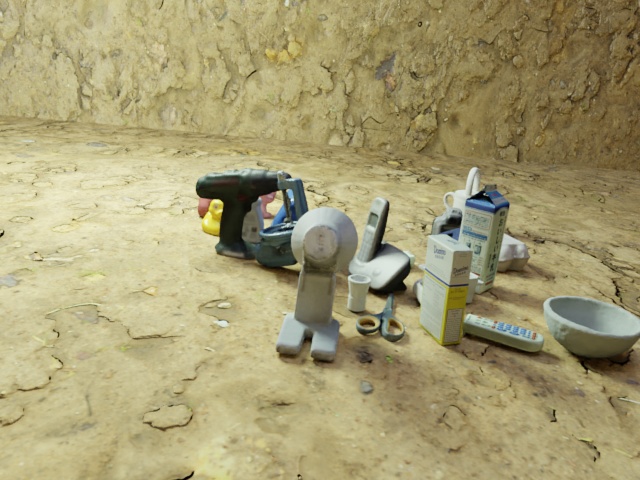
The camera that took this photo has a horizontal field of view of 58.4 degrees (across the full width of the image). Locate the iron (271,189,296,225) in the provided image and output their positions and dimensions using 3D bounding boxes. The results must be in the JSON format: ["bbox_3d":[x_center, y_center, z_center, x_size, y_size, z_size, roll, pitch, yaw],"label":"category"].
[{"bbox_3d":[-0.073,-0.075,1.489,0.119,0.141,0.258,3,18,-8],"label":"iron"}]

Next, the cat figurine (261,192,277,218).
[{"bbox_3d":[-0.176,-0.126,1.655,0.128,0.118,0.067,-6,21,-32],"label":"cat figurine"}]

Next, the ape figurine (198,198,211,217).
[{"bbox_3d":[-0.309,-0.112,1.610,0.077,0.092,0.076,19,22,36],"label":"ape figurine"}]

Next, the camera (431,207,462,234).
[{"bbox_3d":[0.384,-0.042,1.603,0.143,0.101,0.137,8,18,6],"label":"camera"}]

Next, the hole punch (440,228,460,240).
[{"bbox_3d":[0.335,0.008,1.445,0.101,0.091,0.109,8,18,8],"label":"hole punch"}]

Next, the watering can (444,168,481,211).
[{"bbox_3d":[0.460,-0.119,1.714,0.172,0.194,0.101,8,18,8],"label":"watering can"}]

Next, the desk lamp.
[{"bbox_3d":[0.000,0.060,0.966,0.118,0.213,0.203,7,18,3],"label":"desk lamp"}]

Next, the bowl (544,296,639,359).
[{"bbox_3d":[0.480,0.165,1.024,0.167,0.075,0.167,5,18,-1],"label":"bowl"}]

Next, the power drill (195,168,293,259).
[{"bbox_3d":[-0.176,-0.067,1.319,0.229,0.208,0.076,10,18,12],"label":"power drill"}]

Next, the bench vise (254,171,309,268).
[{"bbox_3d":[-0.036,-0.036,1.248,0.207,0.220,0.121,5,18,-1],"label":"bench vise"}]

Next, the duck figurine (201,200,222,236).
[{"bbox_3d":[-0.267,-0.065,1.487,0.078,0.086,0.104,-5,20,-30],"label":"duck figurine"}]

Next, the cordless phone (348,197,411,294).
[{"bbox_3d":[0.133,0.010,1.217,0.094,0.185,0.147,-5,20,-30],"label":"cordless phone"}]

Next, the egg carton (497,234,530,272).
[{"bbox_3d":[0.453,0.027,1.457,0.107,0.069,0.150,-1,19,-22],"label":"egg carton"}]

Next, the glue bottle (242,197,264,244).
[{"bbox_3d":[-0.174,-0.079,1.417,0.078,0.173,0.037,8,18,7],"label":"glue bottle"}]
